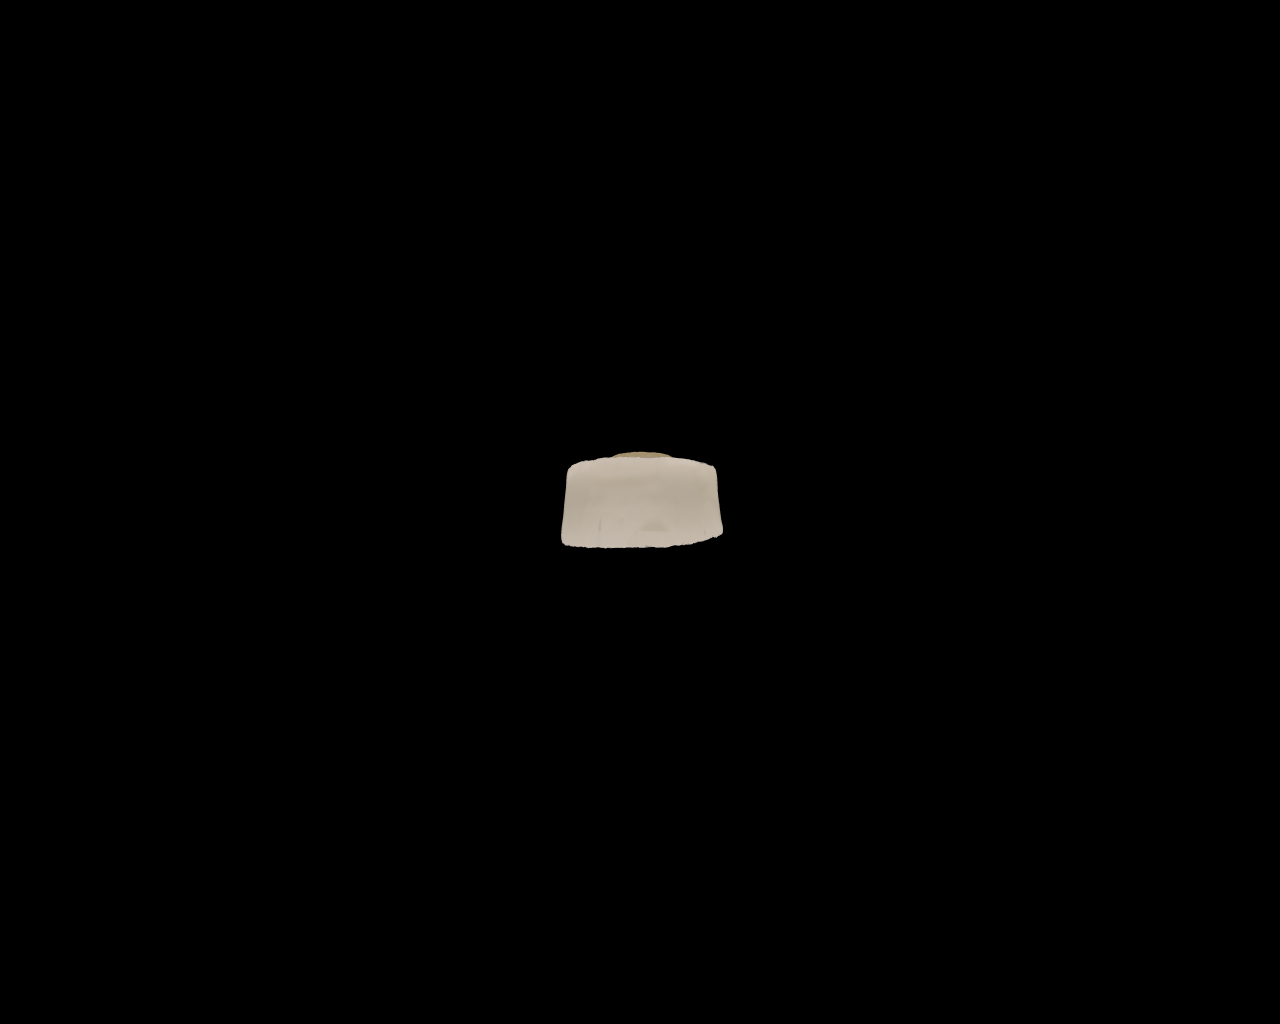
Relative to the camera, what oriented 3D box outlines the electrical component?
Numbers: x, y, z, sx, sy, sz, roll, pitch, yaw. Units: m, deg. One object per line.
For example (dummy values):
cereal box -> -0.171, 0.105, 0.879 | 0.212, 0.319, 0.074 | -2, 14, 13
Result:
electrical component -> 0.001, -0.003, 0.650 | 0.099, 0.064, 0.099 | 0, -7, 0
